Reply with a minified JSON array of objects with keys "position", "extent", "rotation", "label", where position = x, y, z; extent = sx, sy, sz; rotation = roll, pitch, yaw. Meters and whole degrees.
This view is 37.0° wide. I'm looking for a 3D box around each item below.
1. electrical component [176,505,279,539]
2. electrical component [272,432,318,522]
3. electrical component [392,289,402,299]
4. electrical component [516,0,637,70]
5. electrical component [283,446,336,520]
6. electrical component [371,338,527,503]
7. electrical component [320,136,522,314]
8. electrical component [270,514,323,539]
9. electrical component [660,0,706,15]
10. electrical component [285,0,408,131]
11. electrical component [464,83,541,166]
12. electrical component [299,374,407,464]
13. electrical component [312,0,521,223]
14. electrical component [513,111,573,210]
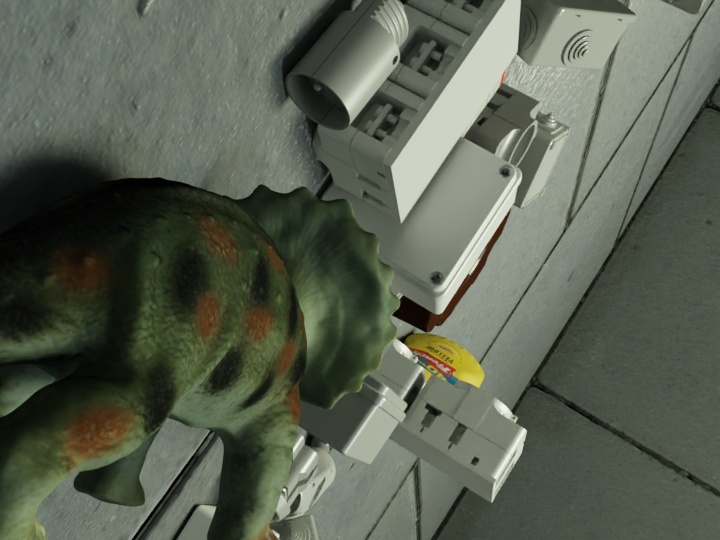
[{"position":[-0.124,0.252,0.878],"extent":[0.108,0.056,0.108],"rotation":[-58,164,-6],"label":"electrical component"},{"position":[-0.072,0.169,0.887],"extent":[0.057,0.058,0.078],"rotation":[-54,164,-30],"label":"electrical component"},{"position":[0.000,0.000,0.834],"extent":[0.099,0.064,0.099],"rotation":[-39,159,-18],"label":"electrical component"},{"position":[0.134,-0.187,0.776],"extent":[0.100,0.099,0.048],"rotation":[-7,135,-40],"label":"electrical component"},{"position":[-0.065,0.212,1.012],"extent":[0.079,0.043,0.077],"rotation":[-65,164,18],"label":"electrical component"},{"position":[0.049,0.116,0.924],"extent":[0.060,0.186,0.105],"rotation":[-56,164,-14],"label":"electrical component"},{"position":[0.039,-0.044,0.746],"extent":[0.108,0.109,0.056],"rotation":[-56,167,-13],"label":"electrical component"},{"position":[-0.079,0.267,0.985],"extent":[0.100,0.048,0.099],"rotation":[-10,149,-9],"label":"electrical component"},{"position":[0.185,-0.249,0.747],"extent":[0.061,0.150,0.089],"rotation":[-56,164,-17],"label":"electrical component"},{"position":[-0.001,-0.122,0.601],"extent":[0.081,0.043,0.043],"rotation":[-54,163,-22],"label":"electrical component"},{"position":[0.119,-0.121,0.953],"extent":[0.089,0.056,0.050],"rotation":[-45,159,-43],"label":"electrical component"},{"position":[-0.029,0.086,0.775],"extent":[0.056,0.109,0.108],"rotation":[-55,164,-6],"label":"electrical component"},{"position":[0.038,-0.120,0.690],"extent":[0.150,0.062,0.089],"rotation":[-56,164,-13],"label":"electrical component"},{"position":[0.168,-0.122,1.092],"extent":[0.062,0.061,0.096],"rotation":[-34,150,-55],"label":"electrical component"}]
